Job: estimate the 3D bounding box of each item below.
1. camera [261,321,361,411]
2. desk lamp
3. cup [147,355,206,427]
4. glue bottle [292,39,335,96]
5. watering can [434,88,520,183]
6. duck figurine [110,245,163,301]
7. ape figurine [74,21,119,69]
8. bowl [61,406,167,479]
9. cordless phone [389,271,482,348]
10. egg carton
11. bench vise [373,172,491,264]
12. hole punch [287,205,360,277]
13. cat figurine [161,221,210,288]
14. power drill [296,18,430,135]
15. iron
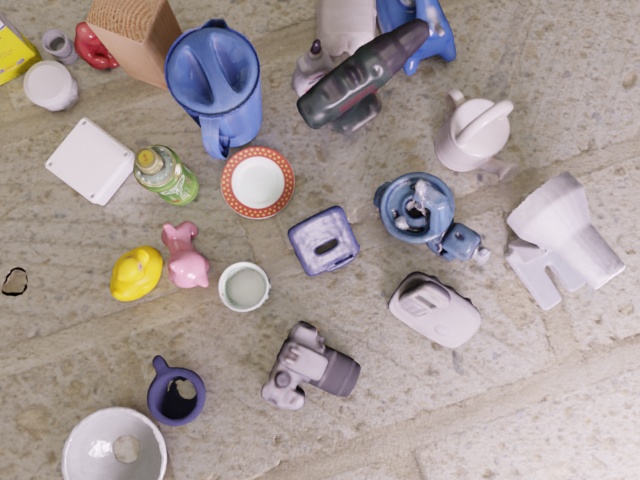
[{"bbox_3d":[-0.011,0.222,0.947,0.137,0.100,0.143,25,85,0],"label":"camera"},{"bbox_3d":[0.385,0.006,0.924,0.118,0.213,0.203,-35,87,-4],"label":"desk lamp"},{"bbox_3d":[-0.234,0.239,0.940,0.092,0.095,0.118,-30,87,-4],"label":"cup"},{"bbox_3d":[-0.009,-0.292,0.954,0.078,0.173,0.037,-29,86,-4],"label":"glue bottle"},{"bbox_3d":[0.265,-0.176,0.944,0.173,0.194,0.101,36,85,1],"label":"watering can"},{"bbox_3d":[-0.315,0.055,0.957,0.077,0.086,0.104,37,85,1],"label":"duck figurine"},{"bbox_3d":[-0.390,-0.342,0.984,0.076,0.092,0.078,17,85,0],"label":"ape figurine"},{"bbox_3d":[-0.327,0.351,0.937,0.167,0.074,0.167,0,85,-2],"label":"bowl"},{"bbox_3d":[0.196,0.113,0.922,0.147,0.185,0.094,30,85,1],"label":"cordless phone"},{"bbox_3d":[0.047,-0.397,1.016,0.107,0.069,0.150,0,85,-2],"label":"egg carton"},{"bbox_3d":[0.193,-0.044,0.917,0.207,0.219,0.121,17,85,0],"label":"bench vise"},{"bbox_3d":[0.009,0.003,0.971,0.108,0.091,0.101,-27,87,-4],"label":"hole punch"},{"bbox_3d":[-0.227,0.028,0.947,0.067,0.117,0.128,-24,86,-4],"label":"cat figurine"},{"bbox_3d":[0.065,-0.252,0.935,0.230,0.208,0.075,-36,87,-4],"label":"power drill"},{"bbox_3d":[0.156,-0.429,0.987,0.118,0.141,0.258,-20,86,-3],"label":"iron"}]
